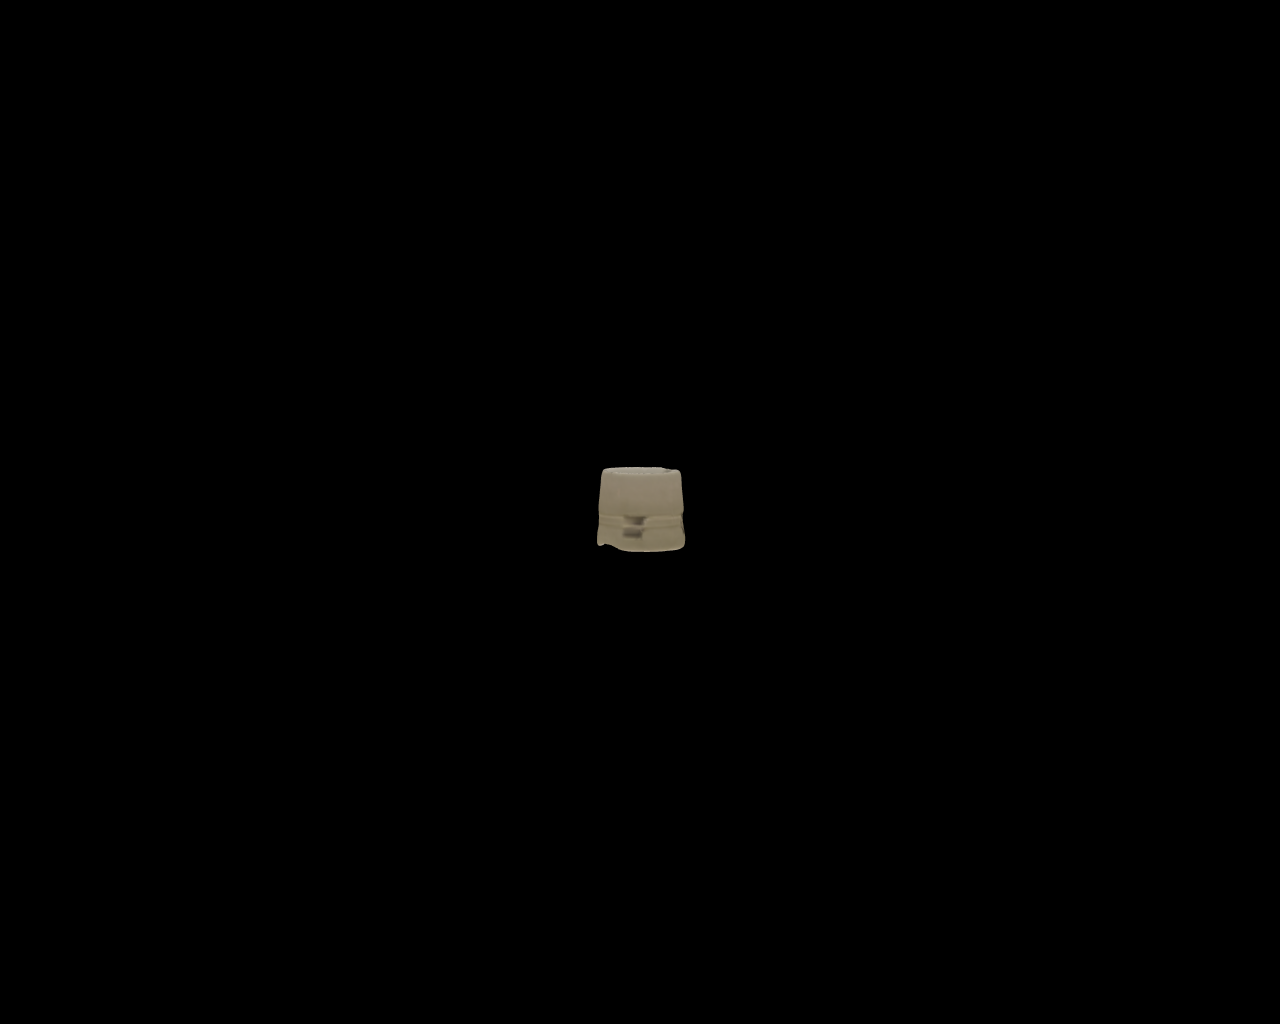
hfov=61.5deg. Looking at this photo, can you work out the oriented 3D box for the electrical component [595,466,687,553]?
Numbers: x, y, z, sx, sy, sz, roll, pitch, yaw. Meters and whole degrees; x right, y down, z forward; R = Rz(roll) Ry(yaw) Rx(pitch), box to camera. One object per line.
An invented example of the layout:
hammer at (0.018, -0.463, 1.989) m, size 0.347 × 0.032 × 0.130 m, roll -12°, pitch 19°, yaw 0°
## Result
electrical component at (0.001, -0.003, 0.650) m, size 0.055 × 0.047 × 0.055 m, roll 0°, pitch 7°, yaw 0°
